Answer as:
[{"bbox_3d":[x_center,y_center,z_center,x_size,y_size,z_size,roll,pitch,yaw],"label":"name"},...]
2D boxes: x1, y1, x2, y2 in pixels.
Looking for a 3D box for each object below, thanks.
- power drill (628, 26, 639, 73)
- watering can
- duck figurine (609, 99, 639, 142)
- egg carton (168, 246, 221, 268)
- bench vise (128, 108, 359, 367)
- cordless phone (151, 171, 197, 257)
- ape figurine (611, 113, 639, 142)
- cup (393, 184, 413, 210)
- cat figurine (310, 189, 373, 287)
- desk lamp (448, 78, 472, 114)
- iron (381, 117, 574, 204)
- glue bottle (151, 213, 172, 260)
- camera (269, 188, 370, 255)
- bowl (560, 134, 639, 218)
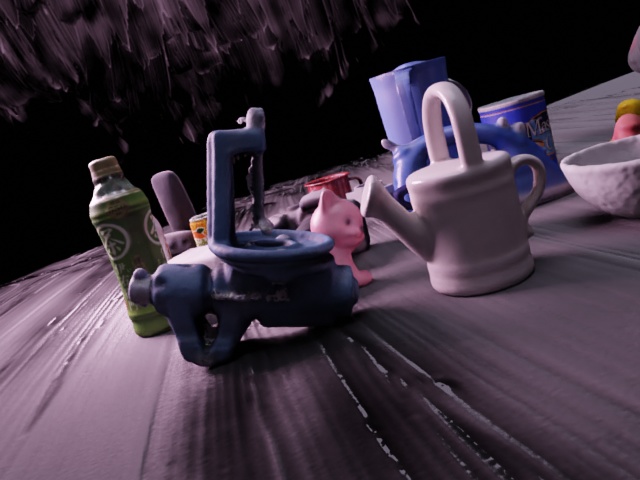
[{"bbox_3d":[0.483,-0.214,0.785,0.075,0.208,0.230,-13,12,19],"label":"power drill"},{"bbox_3d":[0.127,-0.051,0.545,0.173,0.194,0.100,-22,13,-24],"label":"watering can"},{"bbox_3d":[0.502,-0.183,0.924,0.077,0.086,0.105,-4,17,46],"label":"duck figurine"},{"bbox_3d":[-0.150,0.047,0.789,0.150,0.069,0.107,-12,12,22],"label":"egg carton"},{"bbox_3d":[-0.084,0.000,0.536,0.208,0.220,0.121,-20,12,-17],"label":"bench vise"},{"bbox_3d":[-0.267,-0.021,0.987,0.147,0.185,0.094,-13,12,19],"label":"cordless phone"},{"bbox_3d":[0.394,-0.113,0.726,0.077,0.092,0.076,-12,12,23],"label":"ape figurine"},{"bbox_3d":[0.154,-0.037,0.692,0.117,0.095,0.091,-16,11,3],"label":"cup"},{"bbox_3d":[0.006,0.002,0.657,0.128,0.118,0.067,-23,13,-30],"label":"cat figurine"},{"bbox_3d":[0.231,-0.222,1.171,0.118,0.214,0.203,-18,11,-6],"label":"desk lamp"},{"bbox_3d":[0.216,-0.105,0.815,0.258,0.141,0.119,-14,12,12],"label":"iron"},{"bbox_3d":[-0.249,0.006,0.861,0.037,0.173,0.078,-20,12,-15],"label":"glue bottle"},{"bbox_3d":[-0.013,-0.010,0.787,0.143,0.101,0.137,-14,12,13],"label":"camera"},{"bbox_3d":[0.350,-0.067,0.611,0.167,0.075,0.167,-16,11,4],"label":"bowl"}]
